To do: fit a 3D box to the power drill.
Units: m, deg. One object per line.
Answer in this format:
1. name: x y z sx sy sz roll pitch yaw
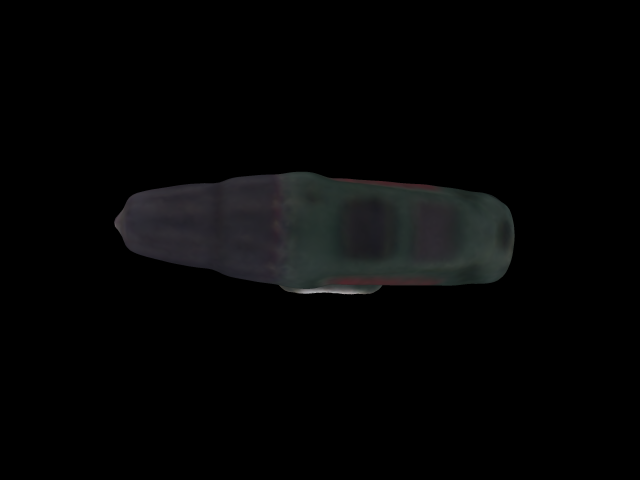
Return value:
1. power drill: 0.004 0.001 0.400 0.229 0.208 0.076 0 85 0
